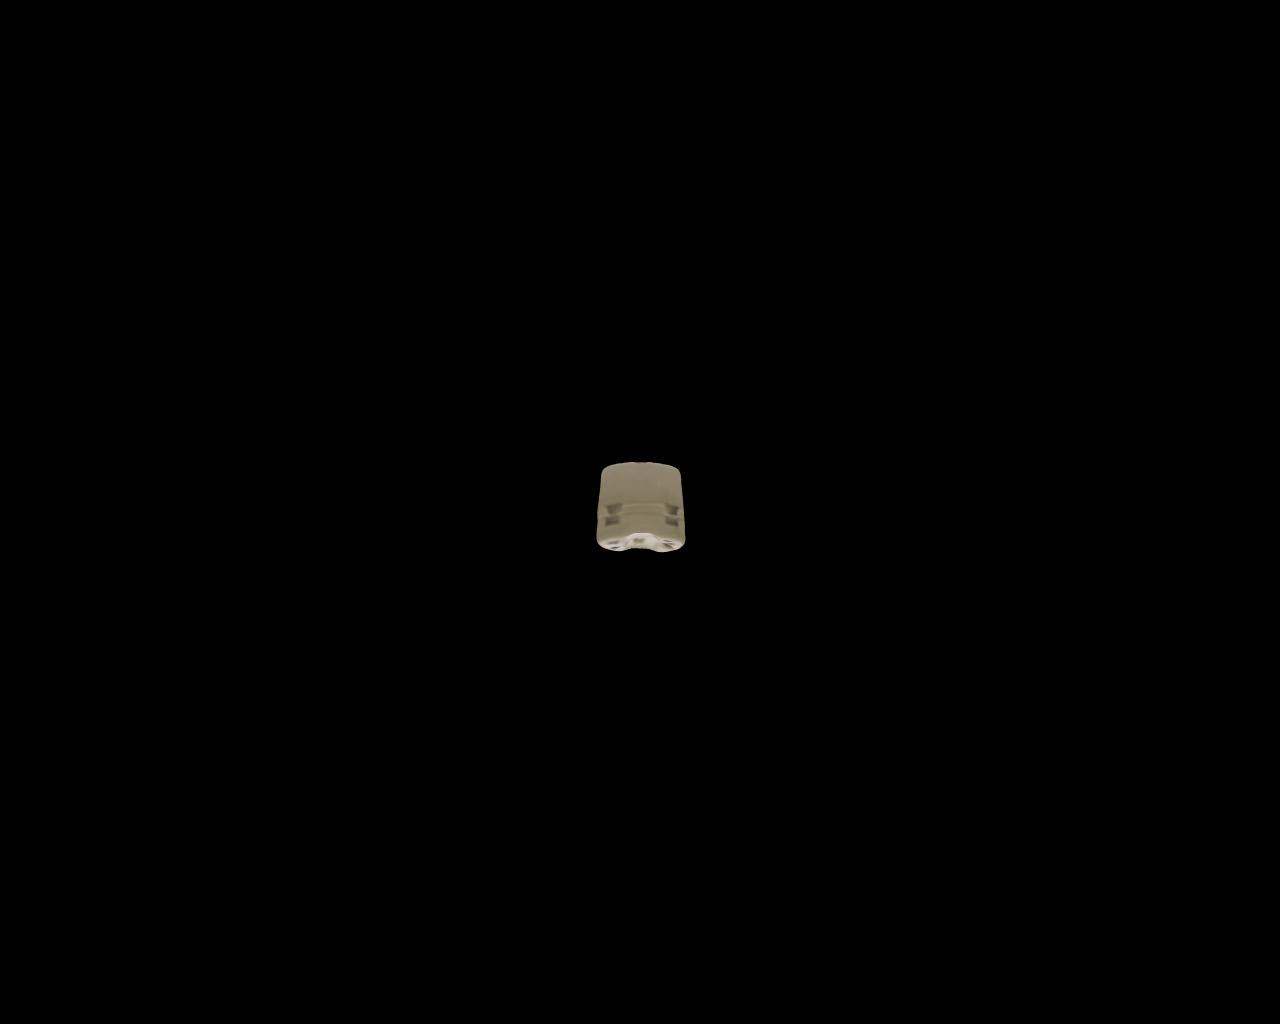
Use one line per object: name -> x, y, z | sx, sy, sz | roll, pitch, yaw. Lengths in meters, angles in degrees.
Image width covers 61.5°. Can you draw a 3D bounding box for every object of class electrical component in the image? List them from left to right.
electrical component -> 0.001, -0.003, 0.650 | 0.055, 0.047, 0.055 | 0, -11, 0
